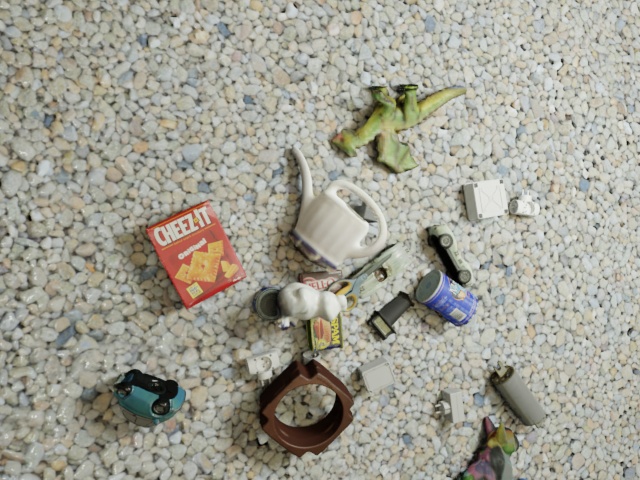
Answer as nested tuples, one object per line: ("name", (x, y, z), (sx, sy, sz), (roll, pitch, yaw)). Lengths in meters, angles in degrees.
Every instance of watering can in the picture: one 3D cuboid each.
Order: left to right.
("watering can", (0.004, -0.066, 1.317), (0.350, 0.103, 0.224), (40, 94, 15))

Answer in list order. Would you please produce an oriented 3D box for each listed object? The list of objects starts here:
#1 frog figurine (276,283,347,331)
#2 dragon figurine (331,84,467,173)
("frog figurine", (-0.021, 0.148, 1.245), (0.159, 0.135, 0.125), (-24, 62, 12))
("dragon figurine", (0.230, -0.308, 1.432), (0.411, 0.123, 0.239), (-5, 107, -17))
